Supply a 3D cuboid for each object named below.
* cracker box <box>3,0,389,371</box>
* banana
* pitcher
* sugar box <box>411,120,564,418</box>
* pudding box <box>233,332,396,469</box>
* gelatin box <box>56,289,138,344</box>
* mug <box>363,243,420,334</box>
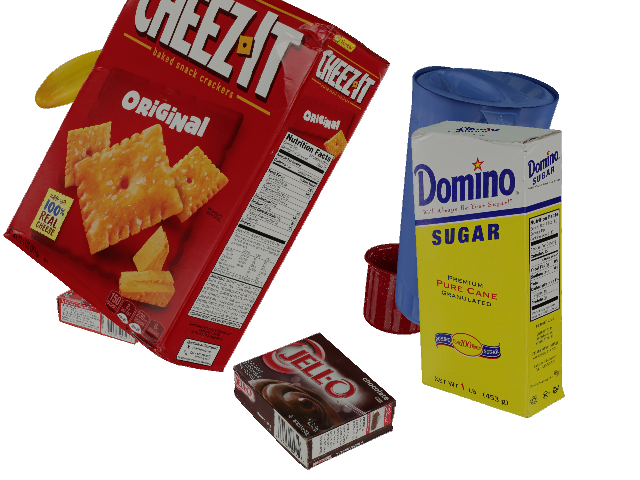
[{"bbox_3d":[-0.082,-0.053,0.652,0.164,0.214,0.072,32,6,34],"label":"cracker box"},{"bbox_3d":[-0.184,-0.160,1.036,0.197,0.070,0.037,-5,-39,-30],"label":"banana"},{"bbox_3d":[0.138,-0.033,1.003,0.145,0.243,0.148,24,29,35],"label":"pitcher"},{"bbox_3d":[0.106,0.016,0.681,0.048,0.176,0.094,-20,21,-39],"label":"sugar box"},{"bbox_3d":[-0.006,0.130,0.885,0.089,0.039,0.114,-20,40,-30],"label":"pudding box"},{"bbox_3d":[-0.190,0.061,1.002,0.089,0.030,0.073,14,23,22],"label":"gelatin box"},{"bbox_3d":[0.107,0.059,1.270,0.117,0.081,0.093,2,23,-9],"label":"mug"}]
